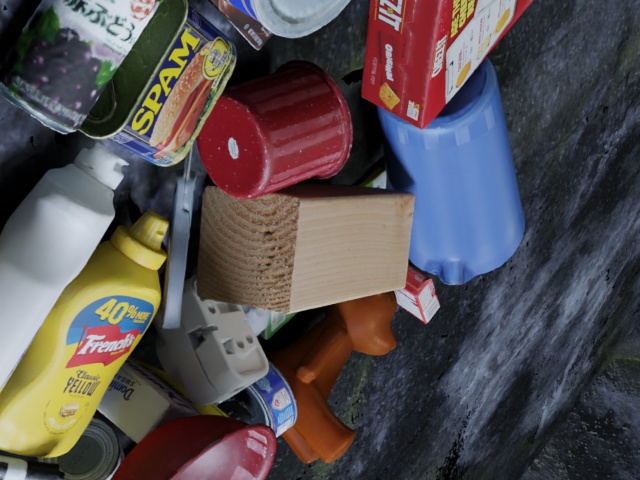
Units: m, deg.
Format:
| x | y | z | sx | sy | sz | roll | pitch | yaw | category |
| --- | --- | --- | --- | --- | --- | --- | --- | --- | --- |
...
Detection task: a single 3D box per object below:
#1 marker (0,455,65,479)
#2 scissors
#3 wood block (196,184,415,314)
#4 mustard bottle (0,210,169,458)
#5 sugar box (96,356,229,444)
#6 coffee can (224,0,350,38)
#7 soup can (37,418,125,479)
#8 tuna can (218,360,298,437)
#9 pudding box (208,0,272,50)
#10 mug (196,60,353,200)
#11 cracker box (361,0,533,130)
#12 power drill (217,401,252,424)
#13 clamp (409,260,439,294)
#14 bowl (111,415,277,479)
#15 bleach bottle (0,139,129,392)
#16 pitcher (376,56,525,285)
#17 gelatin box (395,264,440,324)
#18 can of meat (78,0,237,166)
| x | y | z | sx | sy | sz | roll | pitch | yaw | category |
| --- | --- | --- | --- | --- | --- | --- | --- | --- | --- |
| -0.233 | 0.153 | 0.724 | 0.121 | 0.020 | 0.020 | 16 | 111 | -26 | marker |
| -0.101 | -0.036 | 0.791 | 0.096 | 0.016 | 0.202 | -139 | -125 | -78 | scissors |
| -0.006 | 0.001 | 0.899 | 0.205 | 0.090 | 0.091 | -7 | 103 | -60 | wood block |
| -0.166 | 0.063 | 0.763 | 0.191 | 0.058 | 0.096 | -57 | 149 | 4 | mustard bottle |
| -0.129 | 0.140 | 0.885 | 0.048 | 0.093 | 0.176 | -53 | 156 | -7 | sugar box |
| -0.048 | -0.184 | 0.564 | 0.102 | 0.140 | 0.103 | -41 | 152 | -28 | coffee can |
| -0.190 | 0.199 | 0.882 | 0.068 | 0.069 | 0.102 | -42 | 151 | -27 | soup can |
| -0.063 | 0.153 | 1.028 | 0.033 | 0.086 | 0.086 | -32 | 147 | -37 | tuna can |
| -0.041 | -0.186 | 0.682 | 0.090 | 0.039 | 0.113 | -46 | 156 | 3 | pudding box |
| -0.043 | -0.075 | 0.791 | 0.081 | 0.093 | 0.117 | -24 | 177 | -40 | mug |
| 0.119 | -0.220 | 0.867 | 0.213 | 0.072 | 0.164 | -49 | 159 | -29 | cracker box |
| -0.133 | 0.246 | 1.035 | 0.184 | 0.057 | 0.187 | -34 | 148 | -14 | power drill |
| 0.143 | 0.009 | 1.271 | 0.120 | 0.039 | 0.171 | -55 | 155 | -7 | clamp |
| -0.108 | 0.186 | 0.802 | 0.162 | 0.055 | 0.162 | -38 | 151 | -25 | bowl |
| -0.199 | 0.048 | 0.650 | 0.251 | 0.068 | 0.103 | -55 | -167 | -3 | bleach bottle |
| 0.124 | -0.085 | 1.029 | 0.145 | 0.149 | 0.243 | -36 | 147 | -10 | pitcher |
| 0.094 | 0.049 | 1.192 | 0.030 | 0.073 | 0.089 | -50 | 154 | -11 | gelatin box |
| -0.105 | -0.102 | 0.664 | 0.102 | 0.057 | 0.083 | -60 | 158 | 1 | can of meat |
